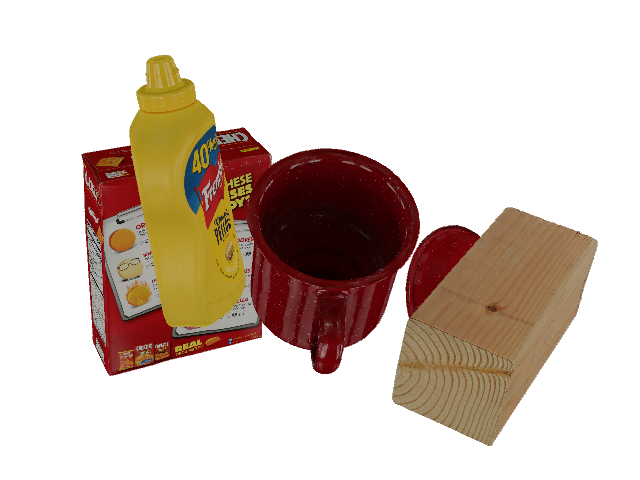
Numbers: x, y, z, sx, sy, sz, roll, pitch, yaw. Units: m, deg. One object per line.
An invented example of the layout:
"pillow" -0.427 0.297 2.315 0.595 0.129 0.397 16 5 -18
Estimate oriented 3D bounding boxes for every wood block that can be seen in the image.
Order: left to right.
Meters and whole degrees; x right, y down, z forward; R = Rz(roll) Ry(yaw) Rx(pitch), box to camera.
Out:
"wood block" 0.151 0.064 0.899 0.091 0.090 0.205 23 37 22

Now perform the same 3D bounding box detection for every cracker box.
"cracker box" -0.137 0.010 1.017 0.164 0.214 0.072 -12 35 -24

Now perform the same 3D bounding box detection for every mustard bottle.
"mustard bottle" -0.099 -0.040 0.776 0.058 0.191 0.096 -1 26 16

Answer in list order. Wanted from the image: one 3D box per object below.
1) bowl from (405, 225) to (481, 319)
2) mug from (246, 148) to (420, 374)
"bowl" 0.168 0.061 1.153 0.161 0.162 0.055 0 -6 -40
"mug" 0.004 0.019 0.593 0.093 0.117 0.081 1 -35 -7
